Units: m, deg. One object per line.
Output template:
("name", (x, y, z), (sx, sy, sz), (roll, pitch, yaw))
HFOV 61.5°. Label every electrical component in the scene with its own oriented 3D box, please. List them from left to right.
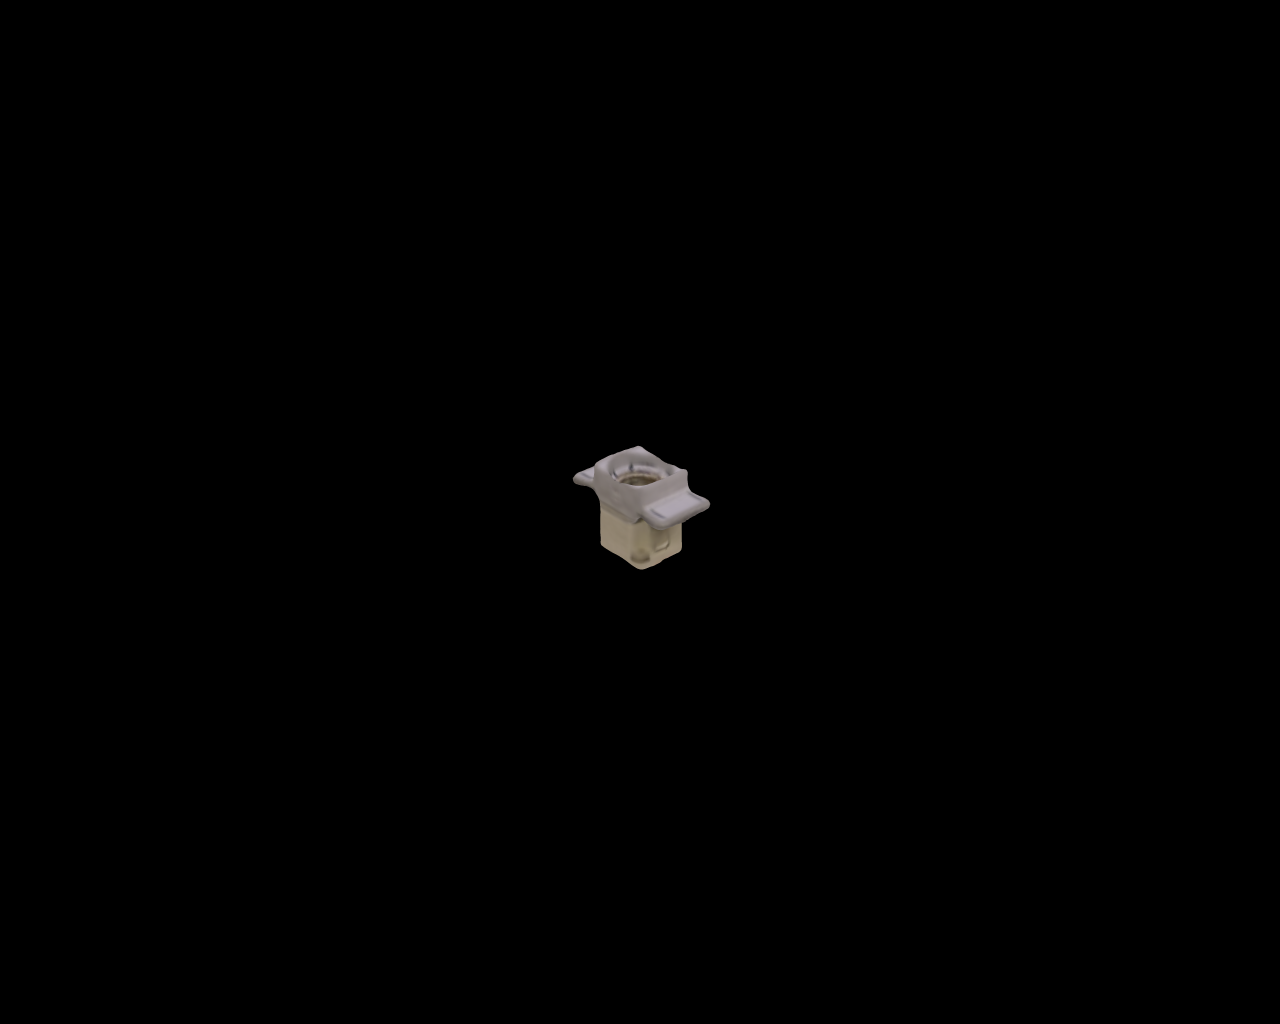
("electrical component", (0.001, -0.003, 0.650), (0.042, 0.063, 0.081), (-24, 39, -34))
